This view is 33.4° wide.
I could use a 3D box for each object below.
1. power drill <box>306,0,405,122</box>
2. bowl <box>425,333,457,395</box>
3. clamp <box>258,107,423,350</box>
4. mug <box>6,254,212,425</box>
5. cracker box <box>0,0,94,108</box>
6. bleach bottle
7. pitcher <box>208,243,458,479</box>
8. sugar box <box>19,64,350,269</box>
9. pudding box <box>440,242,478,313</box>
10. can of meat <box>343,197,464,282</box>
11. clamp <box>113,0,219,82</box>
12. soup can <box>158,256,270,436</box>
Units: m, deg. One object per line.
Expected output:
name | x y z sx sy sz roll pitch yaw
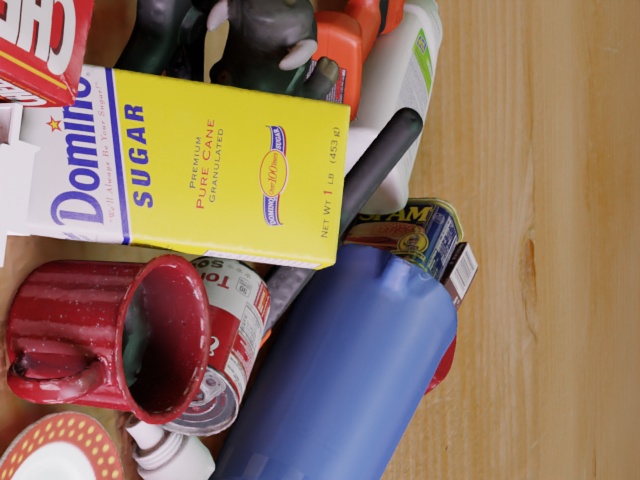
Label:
power drill | 0.037 -0.205 0.881 0.184 0.057 0.187 92 19 -53
bowl | 0.099 0.096 1.088 0.161 0.055 0.162 -8 99 -64
clamp | -0.005 0.001 0.833 0.209 0.036 0.165 -54 -177 -25
mug | -0.123 0.057 0.586 0.117 0.082 0.093 -44 131 -56
cracker box | -0.167 -0.186 0.490 0.164 0.072 0.213 25 70 -62
bleach bottle | 0.073 -0.144 1.009 0.250 0.068 0.102 -67 148 -41
pitcher | 0.006 0.134 0.829 0.149 0.145 0.242 59 43 -30
sugar box | -0.076 -0.040 0.586 0.048 0.176 0.093 158 -63 -74
pudding box | 0.085 0.051 0.992 0.113 0.090 0.039 -55 129 -35
can of meat | 0.068 0.010 0.963 0.083 0.102 0.057 -61 140 -39
clamp | -0.091 -0.126 0.629 0.120 0.039 0.172 -54 167 -51
soup can | -0.074 0.066 0.688 0.102 0.069 0.068 -74 153 -50
